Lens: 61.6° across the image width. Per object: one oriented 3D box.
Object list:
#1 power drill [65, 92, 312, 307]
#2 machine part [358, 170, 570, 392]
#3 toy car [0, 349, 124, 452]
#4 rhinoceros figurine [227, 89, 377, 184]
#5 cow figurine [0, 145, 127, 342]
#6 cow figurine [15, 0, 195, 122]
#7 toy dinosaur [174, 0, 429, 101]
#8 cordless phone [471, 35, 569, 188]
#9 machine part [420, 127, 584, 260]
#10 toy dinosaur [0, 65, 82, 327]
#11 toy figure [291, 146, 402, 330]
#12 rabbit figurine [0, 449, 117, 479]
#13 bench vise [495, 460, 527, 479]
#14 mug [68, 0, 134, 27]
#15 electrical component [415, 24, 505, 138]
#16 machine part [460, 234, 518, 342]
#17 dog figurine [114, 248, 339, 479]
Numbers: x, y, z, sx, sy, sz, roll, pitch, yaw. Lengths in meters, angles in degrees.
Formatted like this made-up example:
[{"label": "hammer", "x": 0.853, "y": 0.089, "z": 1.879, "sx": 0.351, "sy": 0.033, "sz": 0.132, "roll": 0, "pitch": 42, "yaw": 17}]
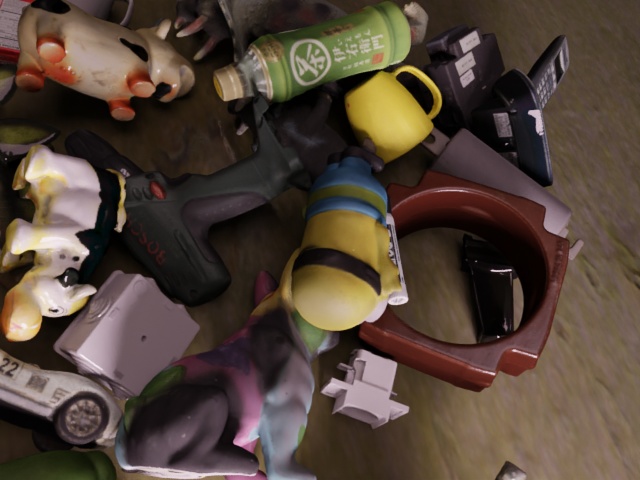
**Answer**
[{"label": "power drill", "x": -0.127, "y": -0.065, "z": 0.551, "sx": 0.207, "sy": 0.086, "sz": 0.232, "roll": -32, "pitch": 80, "yaw": -8}, {"label": "machine part", "x": 0.138, "y": 0.039, "z": 0.565, "sx": 0.201, "sy": 0.087, "sz": 0.201, "roll": 20, "pitch": 63, "yaw": 14}, {"label": "toy car", "x": -0.249, "y": 0.116, "z": 0.426, "sx": 0.201, "sy": 0.073, "sz": 0.056, "roll": 35, "pitch": 46, "yaw": -24}, {"label": "rhinoceros figurine", "x": -0.024, "y": -0.117, "z": 0.641, "sx": 0.190, "sy": 0.073, "sz": 0.112, "roll": 41, "pitch": 72, "yaw": 5}, {"label": "cow figurine", "x": -0.223, "y": 0.007, "z": 0.470, "sx": 0.098, "sy": 0.068, "sz": 0.167, "roll": 13, "pitch": 67, "yaw": -37}, {"label": "cow figurine", "x": -0.227, "y": -0.203, "z": 0.594, "sx": 0.195, "sy": 0.085, "sz": 0.127, "roll": 8, "pitch": 57, "yaw": -46}, {"label": "toy dinosaur", "x": 0.011, "y": -0.249, "z": 0.692, "sx": 0.405, "sy": 0.131, "sz": 0.192, "roll": 24, "pitch": 78, "yaw": -11}, {"label": "cordless phone", "x": 0.287, "y": -0.171, "z": 0.707, "sx": 0.089, "sy": 0.146, "sz": 0.184, "roll": 12, "pitch": 50, "yaw": 43}, {"label": "machine part", "x": 0.219, "y": -0.059, "z": 0.668, "sx": 0.243, "sy": 0.079, "sz": 0.079, "roll": 40, "pitch": 61, "yaw": 6}, {"label": "toy dinosaur", "x": -0.352, "y": -0.071, "z": 0.510, "sx": 0.198, "sy": 0.105, "sz": 0.471, "roll": -32, "pitch": 86, "yaw": -30}, {"label": "toy figure", "x": 0.019, "y": -0.004, "z": 0.500, "sx": 0.089, "sy": 0.082, "sz": 0.180, "roll": 12, "pitch": 64, "yaw": -17}, {"label": "rabbit figurine", "x": -0.190, "y": 0.252, "z": 0.386, "sx": 0.159, "sy": 0.121, "sz": 0.170, "roll": -3, "pitch": 50, "yaw": -39}, {"label": "bench vise", "x": 0.117, "y": 0.300, "z": 0.427, "sx": 0.224, "sy": 0.128, "sz": 0.240, "roll": 31, "pitch": 78, "yaw": 23}, {"label": "mug", "x": -0.286, "y": -0.271, "z": 0.645, "sx": 0.109, "sy": 0.081, "sz": 0.107, "roll": 15, "pitch": 72, "yaw": -13}, {"label": "electrical component", "x": 0.192, "y": -0.212, "z": 0.715, "sx": 0.115, "sy": 0.058, "sz": 0.134, "roll": -37, "pitch": 113, "yaw": -30}, {"label": "machine part", "x": 0.202, "y": 0.060, "z": 0.627, "sx": 0.084, "sy": 0.039, "sz": 0.139, "roll": 15, "pitch": 60, "yaw": -14}, {"label": "dog figurine", "x": -0.068, "y": 0.105, "z": 0.488, "sx": 0.191, "sy": 0.108, "sz": 0.219, "roll": 23, "pitch": 54, "yaw": -26}]
